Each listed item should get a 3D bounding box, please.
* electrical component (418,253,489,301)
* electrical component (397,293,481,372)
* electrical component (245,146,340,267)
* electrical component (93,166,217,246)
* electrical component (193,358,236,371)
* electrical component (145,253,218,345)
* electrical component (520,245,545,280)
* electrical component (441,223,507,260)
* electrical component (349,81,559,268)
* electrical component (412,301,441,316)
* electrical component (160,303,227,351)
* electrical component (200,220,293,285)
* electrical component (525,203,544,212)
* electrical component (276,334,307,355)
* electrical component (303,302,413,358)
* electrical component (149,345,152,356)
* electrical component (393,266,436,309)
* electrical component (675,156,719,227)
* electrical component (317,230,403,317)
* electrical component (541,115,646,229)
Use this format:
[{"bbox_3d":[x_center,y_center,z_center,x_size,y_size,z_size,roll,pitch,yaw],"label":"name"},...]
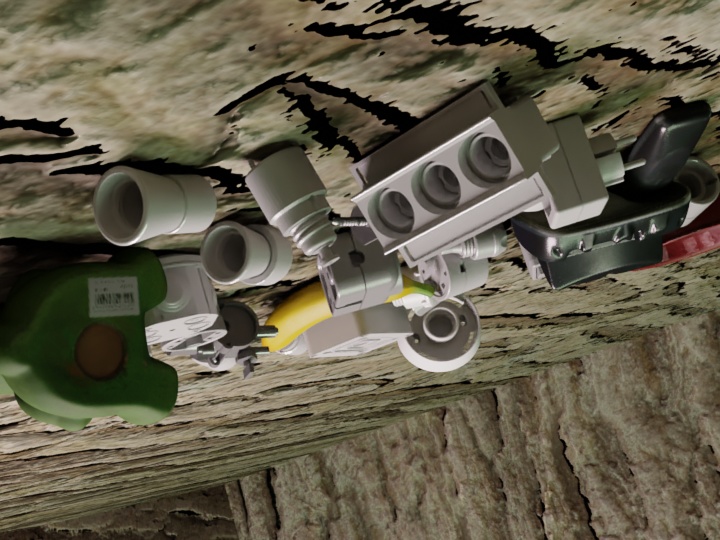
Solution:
[{"bbox_3d":[0.089,-0.003,1.018,0.047,0.055,0.055,-16,168,-26],"label":"electrical component"},{"bbox_3d":[0.092,0.068,1.246,0.099,0.099,0.064,-16,162,-4],"label":"electrical component"},{"bbox_3d":[-0.037,-0.038,0.649,0.040,0.078,0.040,-30,173,-4],"label":"electrical component"},{"bbox_3d":[-0.115,-0.038,0.619,0.044,0.044,0.065,-25,170,33],"label":"electrical component"},{"bbox_3d":[-0.144,0.075,1.063,0.045,0.045,0.055,-18,167,4],"label":"electrical component"},{"bbox_3d":[-0.148,0.022,0.810,0.080,0.051,0.080,-16,168,-4],"label":"electrical component"},{"bbox_3d":[0.186,-0.027,1.025,0.062,0.061,0.096,-18,168,6],"label":"electrical component"},{"bbox_3d":[0.101,-0.025,0.982,0.061,0.035,0.035,-12,167,-13],"label":"electrical component"},{"bbox_3d":[0.062,-0.062,0.691,0.121,0.078,0.063,-28,-174,41],"label":"electrical component"},{"bbox_3d":[0.082,0.015,1.122,0.065,0.044,0.044,-26,166,15],"label":"electrical component"},{"bbox_3d":[-0.143,0.036,0.890,0.055,0.047,0.055,-16,168,-4],"label":"electrical component"},{"bbox_3d":[-0.080,-0.011,0.770,0.045,0.045,0.055,-24,167,27],"label":"electrical component"},{"bbox_3d":[0.132,-0.064,0.835,0.040,0.040,0.078,-14,167,-14],"label":"electrical component"},{"bbox_3d":[-0.080,0.069,1.137,0.040,0.040,0.078,-21,167,15],"label":"electrical component"},{"bbox_3d":[-0.005,0.051,1.121,0.078,0.057,0.113,-23,166,27],"label":"electrical component"},{"bbox_3d":[-0.219,0.071,0.950,0.062,0.043,0.043,-3,161,-47],"label":"electrical component"},{"bbox_3d":[0.044,0.018,1.075,0.062,0.048,0.048,-12,169,10],"label":"electrical component"},{"bbox_3d":[0.299,-0.073,0.995,0.055,0.055,0.047,-13,163,-20],"label":"electrical component"},{"bbox_3d":[0.000,0.000,0.908,0.059,0.053,0.095,-15,168,-8],"label":"electrical component"},{"bbox_3d":[0.165,-0.075,0.772,0.077,0.065,0.047,-18,168,2],"label":"electrical component"}]
